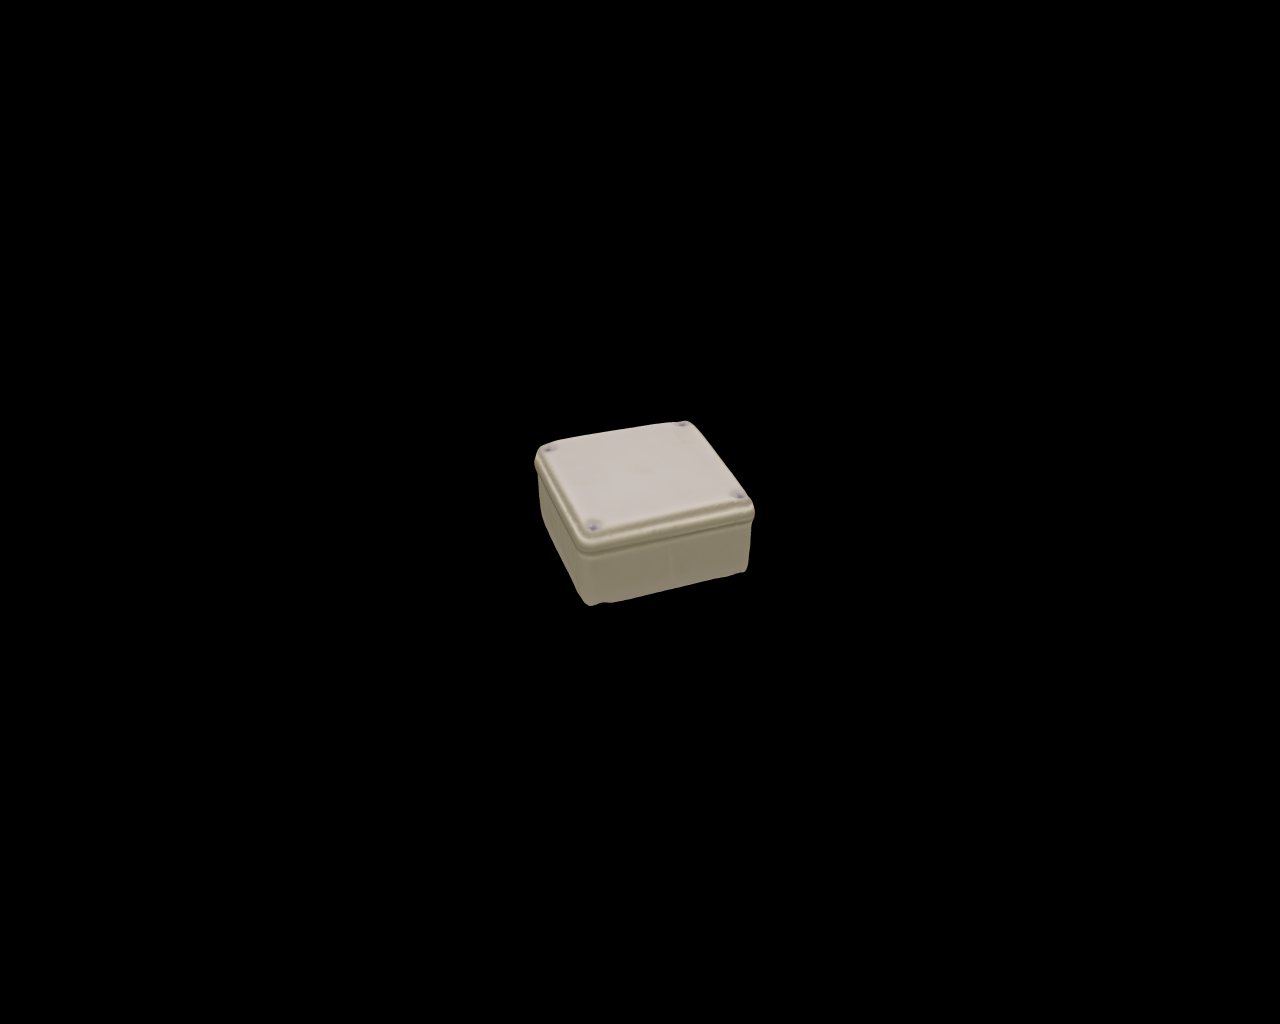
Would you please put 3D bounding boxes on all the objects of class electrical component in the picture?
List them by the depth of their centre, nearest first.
[{"bbox_3d":[0.001,-0.003,0.650,0.109,0.056,0.109,-11,36,-16],"label":"electrical component"}]
